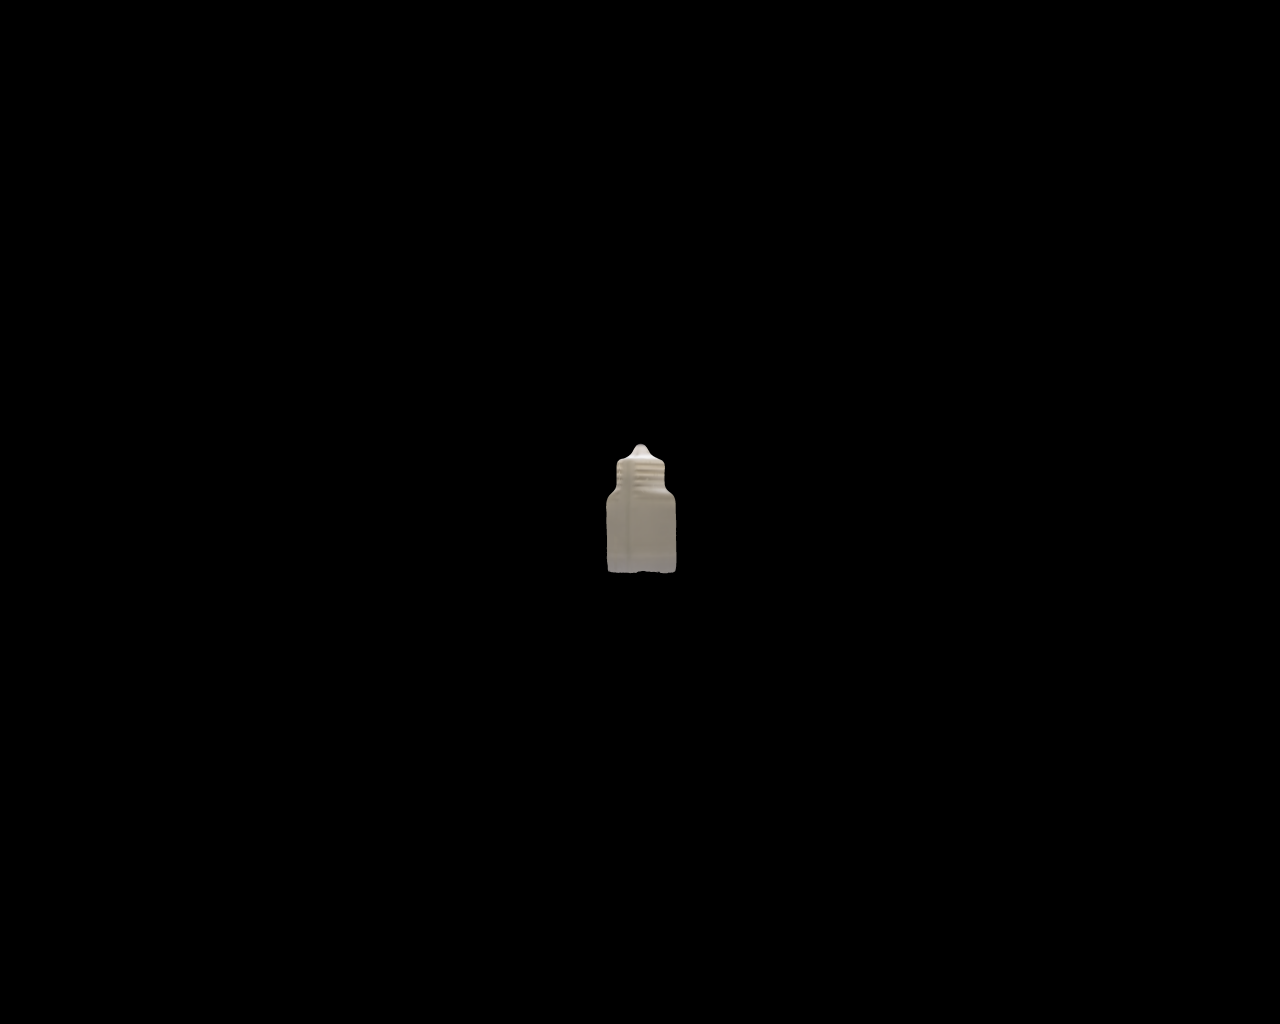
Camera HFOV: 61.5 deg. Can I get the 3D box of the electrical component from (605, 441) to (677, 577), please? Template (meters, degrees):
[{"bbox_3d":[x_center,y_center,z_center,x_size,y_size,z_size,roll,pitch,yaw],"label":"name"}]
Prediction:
[{"bbox_3d":[0.001,-0.003,0.650,0.043,0.081,0.043,0,0,0],"label":"electrical component"}]
